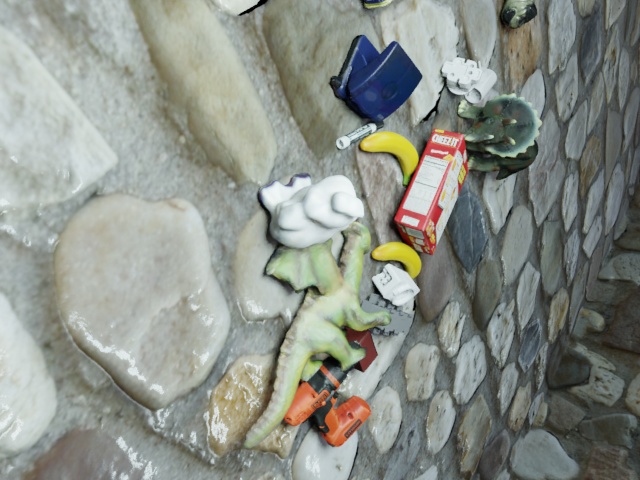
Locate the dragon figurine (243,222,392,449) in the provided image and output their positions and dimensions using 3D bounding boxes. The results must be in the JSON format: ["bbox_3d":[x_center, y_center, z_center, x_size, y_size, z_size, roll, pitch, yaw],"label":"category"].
[{"bbox_3d":[-0.021,0.111,0.849,0.417,0.122,0.239,-42,114,-36],"label":"dragon figurine"}]

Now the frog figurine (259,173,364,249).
[{"bbox_3d":[0.002,-0.038,0.749,0.137,0.160,0.122,6,99,-50],"label":"frog figurine"}]
